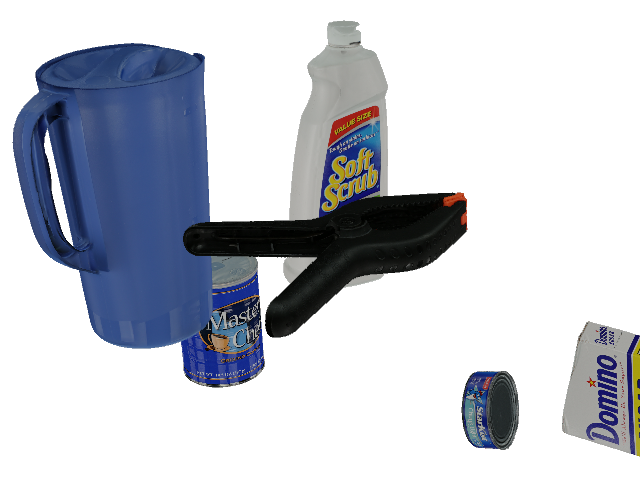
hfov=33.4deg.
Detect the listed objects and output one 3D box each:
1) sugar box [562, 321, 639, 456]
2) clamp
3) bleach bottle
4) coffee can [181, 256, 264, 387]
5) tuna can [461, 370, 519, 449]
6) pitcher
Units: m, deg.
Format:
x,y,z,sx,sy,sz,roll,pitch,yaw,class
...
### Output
x,y,z,sx,sy,sz,roll,pitch,yaw,class
0.289,0.135,0.859,0.176,0.093,0.048,13,25,20,sugar box
0.011,0.000,0.783,0.209,0.036,0.165,-19,30,-28,clamp
0.014,-0.081,1.017,0.102,0.251,0.068,-9,24,-20,bleach bottle
-0.123,0.093,1.303,0.103,0.140,0.103,-2,24,1,coffee can
0.187,0.186,1.173,0.034,0.086,0.086,-3,-2,32,tuna can
-0.160,-0.033,0.885,0.149,0.243,0.145,-6,25,-6,pitcher
